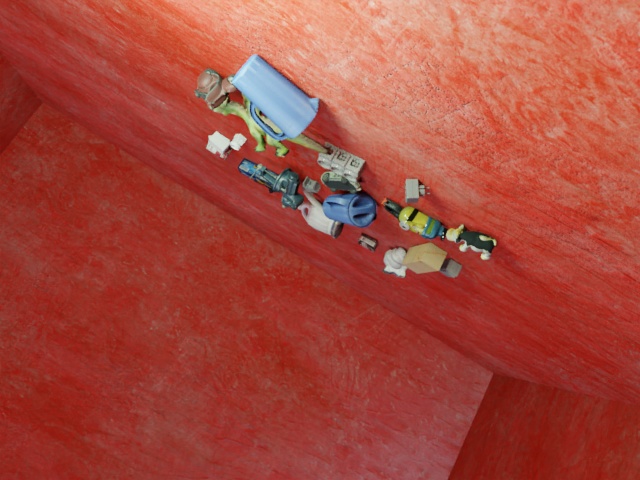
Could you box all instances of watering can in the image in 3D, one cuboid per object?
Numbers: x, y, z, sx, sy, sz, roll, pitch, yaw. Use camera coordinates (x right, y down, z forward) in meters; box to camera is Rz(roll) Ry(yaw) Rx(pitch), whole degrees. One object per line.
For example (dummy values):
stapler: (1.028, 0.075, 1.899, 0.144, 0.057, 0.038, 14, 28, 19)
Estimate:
watering can: (0.007, -0.120, 2.387, 0.225, 0.105, 0.340, 27, 157, 15)

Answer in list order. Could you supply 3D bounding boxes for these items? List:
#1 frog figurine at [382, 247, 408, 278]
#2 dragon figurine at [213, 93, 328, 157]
frog figurine: (0.368, 0.085, 2.425, 0.139, 0.124, 0.156, 31, 133, 32)
dragon figurine: (-0.175, -0.404, 1.717, 0.411, 0.124, 0.238, 13, 152, 26)
